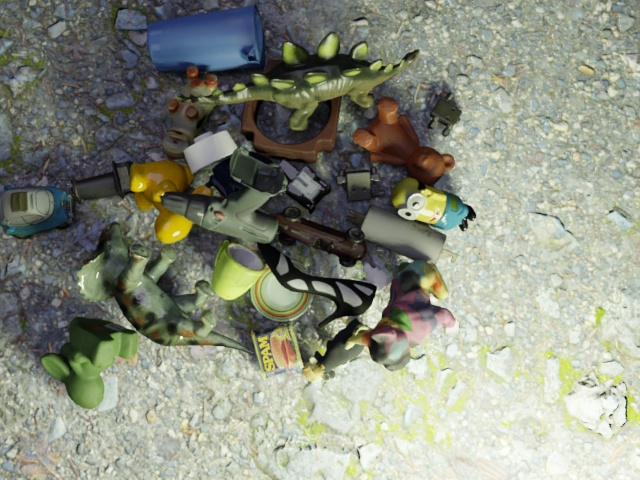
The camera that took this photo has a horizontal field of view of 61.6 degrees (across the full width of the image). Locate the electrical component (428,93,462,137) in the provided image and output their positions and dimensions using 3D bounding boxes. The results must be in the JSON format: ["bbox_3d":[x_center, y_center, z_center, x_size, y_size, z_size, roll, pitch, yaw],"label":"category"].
[{"bbox_3d":[0.279,-0.276,1.181,0.063,0.021,0.094,31,81,6],"label":"electrical component"}]

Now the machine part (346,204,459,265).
[{"bbox_3d":[0.169,-0.009,1.110,0.243,0.079,0.079,23,82,6],"label":"machine part"}]

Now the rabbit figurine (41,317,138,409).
[{"bbox_3d":[-0.468,0.249,1.067,0.159,0.121,0.170,16,96,8],"label":"rabbit figurine"}]

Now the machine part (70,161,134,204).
[{"bbox_3d":[-0.468,-0.122,1.165,0.139,0.039,0.084,-18,89,-10],"label":"machine part"}]

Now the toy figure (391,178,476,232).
[{"bbox_3d":[0.229,-0.070,1.102,0.180,0.089,0.082,13,109,-23],"label":"toy figure"}]

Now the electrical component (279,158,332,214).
[{"bbox_3d":[-0.041,-0.120,1.150,0.119,0.047,0.075,36,82,7],"label":"electrical component"}]

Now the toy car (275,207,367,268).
[{"bbox_3d":[-0.002,-0.003,1.105,0.202,0.089,0.053,19,50,3],"label":"toy car"}]

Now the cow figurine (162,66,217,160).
[{"bbox_3d":[-0.283,-0.257,1.154,0.086,0.127,0.195,18,67,4],"label":"cow figurine"}]

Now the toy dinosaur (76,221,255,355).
[{"bbox_3d":[-0.331,0.132,1.083,0.192,0.131,0.404,-39,92,23],"label":"toy dinosaur"}]

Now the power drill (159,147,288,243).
[{"bbox_3d":[-0.169,-0.078,1.005,0.232,0.207,0.086,23,47,-18],"label":"power drill"}]

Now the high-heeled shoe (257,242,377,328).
[{"bbox_3d":[-0.005,0.062,1.084,0.145,0.086,0.249,-38,82,-13],"label":"high-heeled shoe"}]

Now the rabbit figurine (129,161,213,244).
[{"bbox_3d":[-0.306,-0.069,1.115,0.162,0.121,0.173,-6,59,-22],"label":"rabbit figurine"}]

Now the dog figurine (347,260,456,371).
[{"bbox_3d":[0.147,0.140,1.015,0.219,0.108,0.191,-8,78,-41],"label":"dog figurine"}]

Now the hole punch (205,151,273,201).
[{"bbox_3d":[-0.151,-0.130,1.110,0.116,0.092,0.142,47,52,5],"label":"hole punch"}]

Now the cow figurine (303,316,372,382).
[{"bbox_3d":[0.035,0.225,1.063,0.167,0.098,0.068,-44,86,0],"label":"cow figurine"}]

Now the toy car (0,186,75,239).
[{"bbox_3d":[-0.611,-0.065,1.129,0.162,0.103,0.109,-6,81,2],"label":"toy car"}]

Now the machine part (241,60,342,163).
[{"bbox_3d":[-0.059,-0.273,1.158,0.201,0.087,0.201,8,82,3],"label":"machine part"}]

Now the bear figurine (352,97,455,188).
[{"bbox_3d":[0.179,-0.186,1.118,0.196,0.132,0.120,42,96,13],"label":"bear figurine"}]

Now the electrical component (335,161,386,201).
[{"bbox_3d":[0.085,-0.125,1.152,0.102,0.045,0.078,-10,109,2],"label":"electrical component"}]

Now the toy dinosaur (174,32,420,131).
[{"bbox_3d":[-0.030,-0.300,1.020,0.472,0.198,0.105,-17,77,-3],"label":"toy dinosaur"}]
